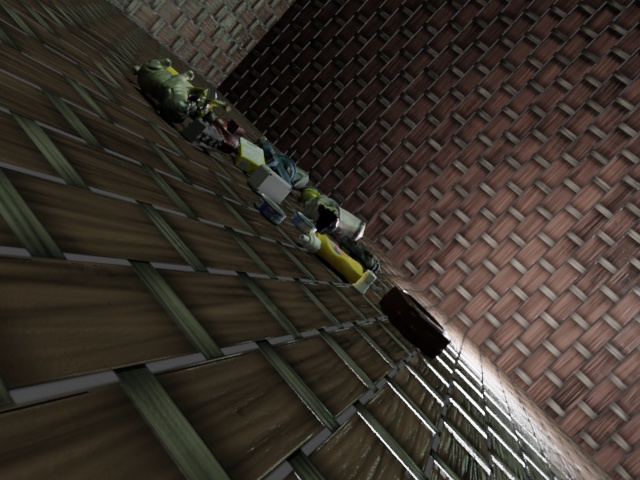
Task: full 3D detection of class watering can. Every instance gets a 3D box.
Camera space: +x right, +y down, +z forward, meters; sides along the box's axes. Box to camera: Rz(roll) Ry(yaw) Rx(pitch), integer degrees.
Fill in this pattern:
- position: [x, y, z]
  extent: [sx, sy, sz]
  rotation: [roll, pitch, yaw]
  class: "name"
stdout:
- position: [0.077, -0.072, 2.084]
  extent: [0.224, 0.103, 0.349]
  rotation: [31, 7, 1]
  class: "watering can"

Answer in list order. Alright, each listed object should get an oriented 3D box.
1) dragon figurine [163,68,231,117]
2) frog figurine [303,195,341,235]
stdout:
- position: [-0.464, -0.490, 1.756]
  extent: [0.245, 0.123, 0.404]
  rotation: [27, -7, 38]
  class: "dragon figurine"
- position: [0.006, -0.093, 1.854]
  extent: [0.160, 0.123, 0.136]
  rotation: [-146, -139, -74]
  class: "frog figurine"
